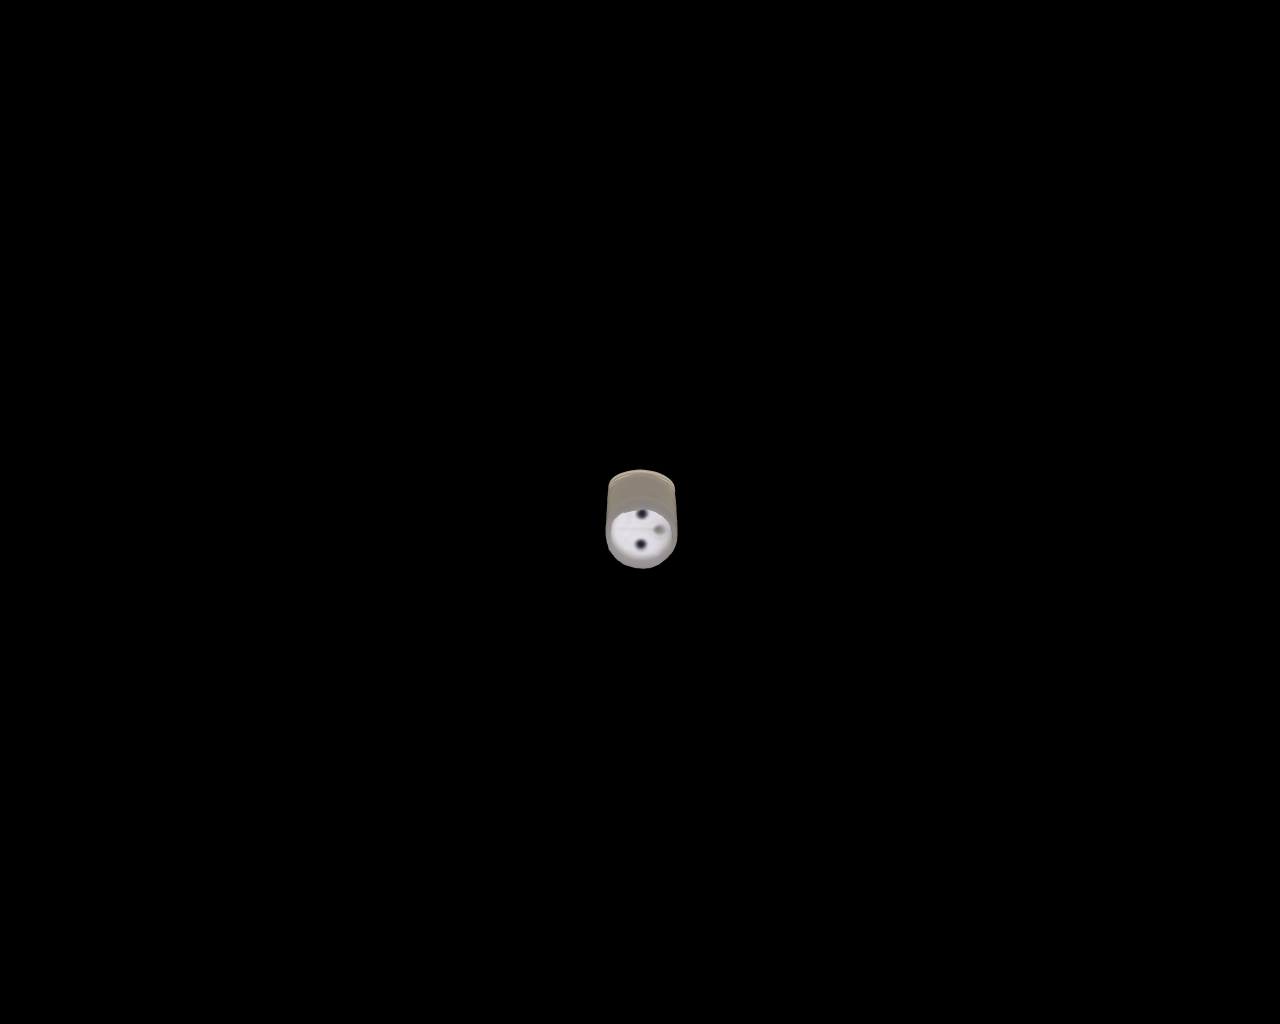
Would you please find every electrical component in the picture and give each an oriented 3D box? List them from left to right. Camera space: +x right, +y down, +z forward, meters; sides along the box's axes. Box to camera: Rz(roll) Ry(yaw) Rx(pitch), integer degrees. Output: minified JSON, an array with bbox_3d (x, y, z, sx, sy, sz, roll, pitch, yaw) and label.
[{"bbox_3d":[0.001,-0.003,0.650,0.043,0.043,0.081,0,28,0],"label":"electrical component"}]
